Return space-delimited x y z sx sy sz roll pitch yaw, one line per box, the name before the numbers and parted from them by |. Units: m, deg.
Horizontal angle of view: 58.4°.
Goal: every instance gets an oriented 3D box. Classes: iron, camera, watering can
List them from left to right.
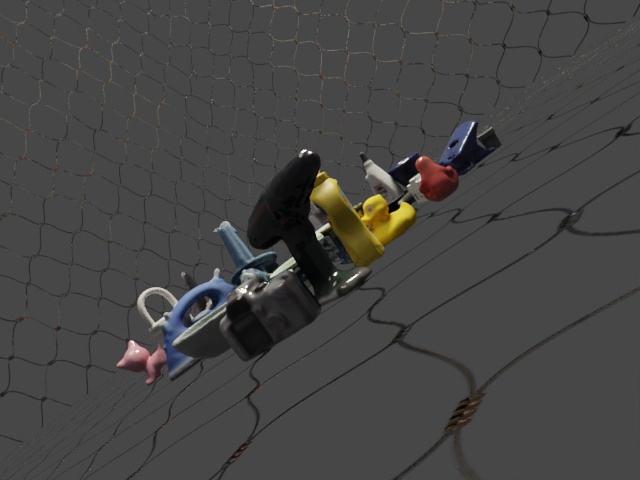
watering can | -0.345 0.193 1.342 0.172 0.194 0.101 -33 4 25
iron | -0.269 0.177 1.270 0.259 0.141 0.118 -38 5 -41
camera | -0.074 0.096 0.883 0.143 0.101 0.137 -34 4 20

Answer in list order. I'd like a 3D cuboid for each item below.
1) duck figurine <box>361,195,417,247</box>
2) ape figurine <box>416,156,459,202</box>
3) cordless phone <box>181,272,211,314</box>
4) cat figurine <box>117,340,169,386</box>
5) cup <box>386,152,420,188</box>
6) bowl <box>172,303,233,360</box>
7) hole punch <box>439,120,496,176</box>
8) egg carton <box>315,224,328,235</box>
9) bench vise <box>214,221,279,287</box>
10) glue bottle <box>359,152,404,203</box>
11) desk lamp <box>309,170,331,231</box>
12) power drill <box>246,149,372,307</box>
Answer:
duck figurine | 0.120 -0.044 1.057 0.105 0.086 0.077 -36 4 -11
ape figurine | 0.220 -0.122 1.107 0.077 0.092 0.076 -33 4 24
cordless phone | -0.316 0.165 1.503 0.094 0.185 0.147 -36 4 -15
cat figurine | -0.429 0.293 1.418 0.128 0.118 0.067 -35 4 1
cup | 0.229 -0.160 1.489 0.117 0.095 0.092 -31 5 44
bowl | -0.199 0.181 1.119 0.167 0.075 0.167 -35 4 3
hole punch | 0.313 -0.199 1.262 0.101 0.091 0.108 -36 4 -15
egg carton | 0.014 0.005 1.500 0.107 0.069 0.150 -33 4 31
bench vise | -0.150 0.047 1.262 0.122 0.220 0.207 -36 4 -15
glue bottle | 0.155 -0.158 1.507 0.037 0.173 0.078 -38 5 -40
desk lamp | -0.020 -0.072 1.669 0.203 0.213 0.118 -33 5 28
power drill | -0.018 -0.008 0.873 0.076 0.208 0.229 -38 5 -39
